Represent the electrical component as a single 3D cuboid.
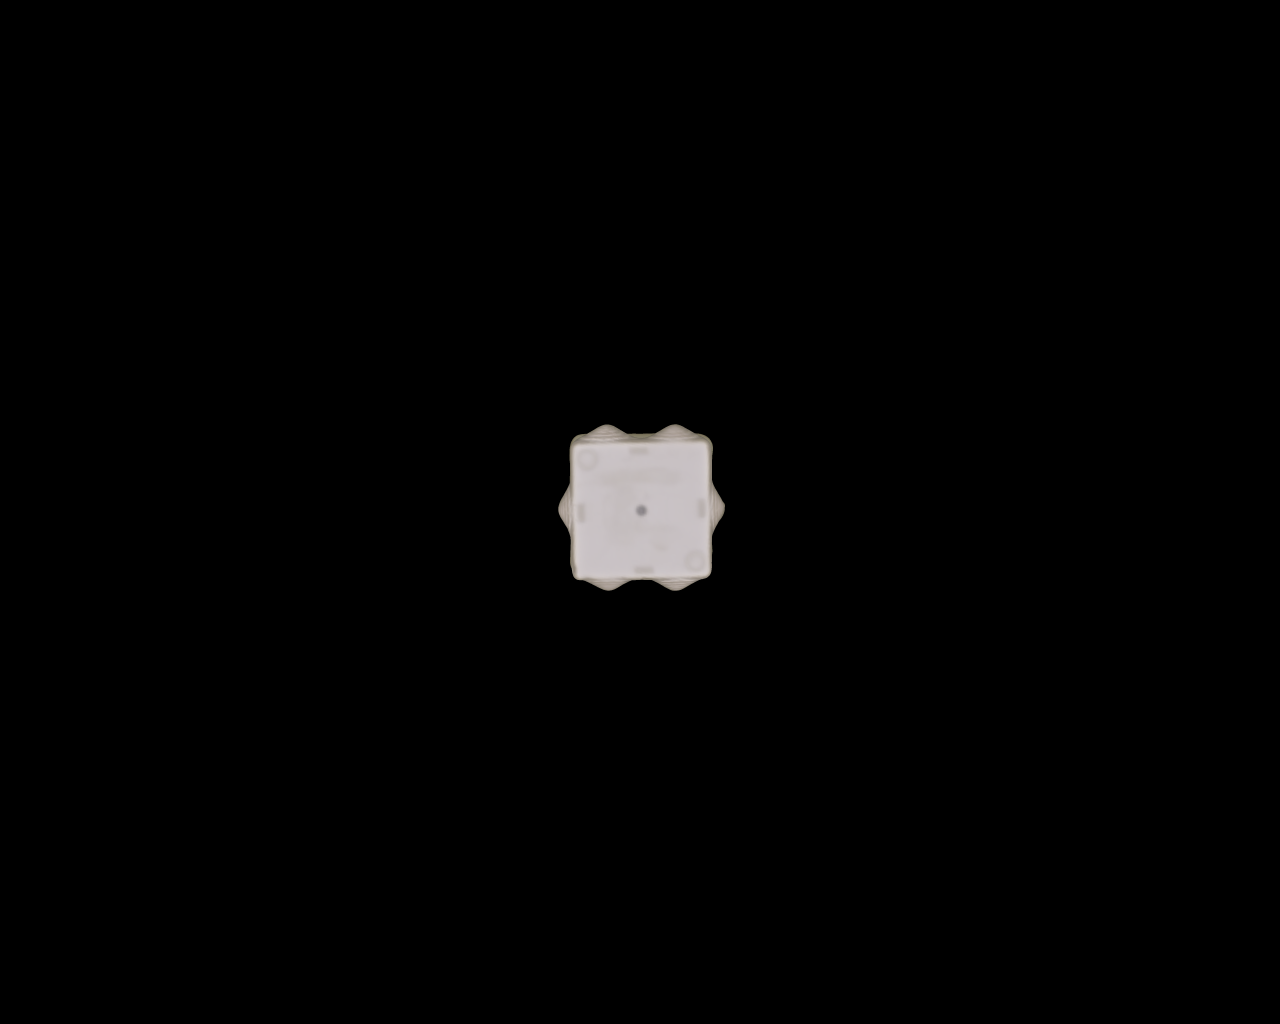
[{"bbox_3d":[0.001,-0.003,0.650,0.100,0.099,0.048,0,4,0],"label":"electrical component"}]
